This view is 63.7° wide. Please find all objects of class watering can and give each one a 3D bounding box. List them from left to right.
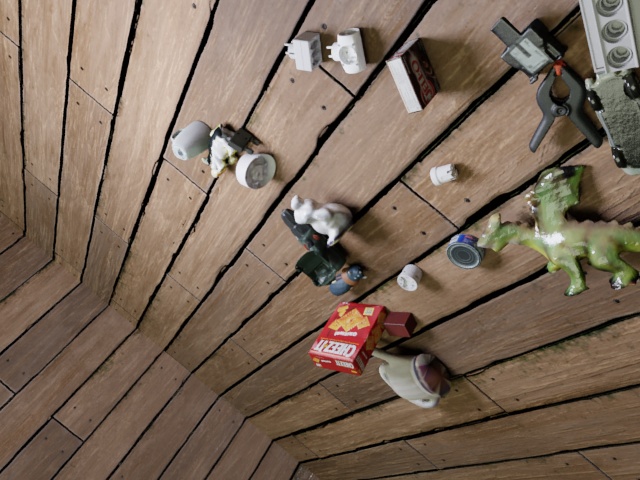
[{"bbox_3d":[0.261,0.403,1.604,0.346,0.106,0.221,46,140,-10],"label":"watering can"}]

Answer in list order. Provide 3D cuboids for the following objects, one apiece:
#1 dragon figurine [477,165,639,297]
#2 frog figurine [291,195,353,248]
[{"bbox_3d":[0.505,-0.032,0.991,0.406,0.124,0.241,-22,105,38],"label":"dragon figurine"},{"bbox_3d":[0.004,-0.067,1.332,0.122,0.138,0.159,-42,90,9],"label":"frog figurine"}]
